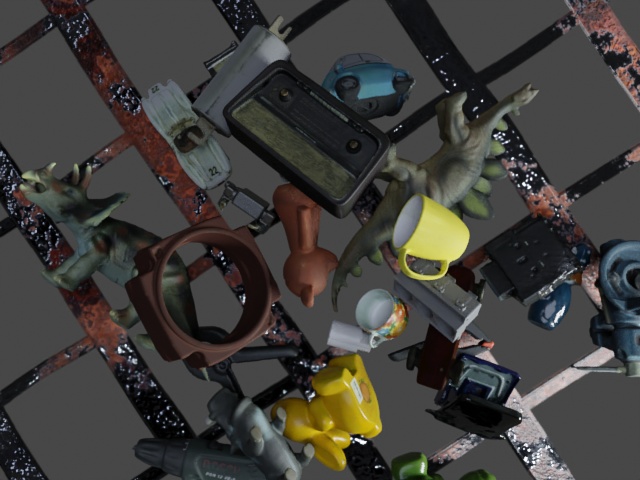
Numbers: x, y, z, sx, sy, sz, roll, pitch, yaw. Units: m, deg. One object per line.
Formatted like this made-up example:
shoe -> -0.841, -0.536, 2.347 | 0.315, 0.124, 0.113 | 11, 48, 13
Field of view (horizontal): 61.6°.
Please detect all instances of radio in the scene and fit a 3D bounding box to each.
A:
radio -> -0.016, -0.150, 0.789 | 0.230, 0.073, 0.131 | 39, 79, 10

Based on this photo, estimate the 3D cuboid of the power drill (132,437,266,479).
power drill -> -0.198, 0.433, 0.889 | 0.232, 0.086, 0.207 | 2, 82, -2

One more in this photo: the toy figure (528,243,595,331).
toy figure -> 0.396, 0.073, 0.887 | 0.058, 0.064, 0.154 | 26, 84, 38

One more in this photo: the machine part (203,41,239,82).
machine part -> -0.132, -0.264, 0.911 | 0.084, 0.039, 0.139 | -37, 87, -8

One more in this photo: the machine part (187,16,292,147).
machine part -> -0.124, -0.250, 0.854 | 0.079, 0.079, 0.243 | 35, 86, 1

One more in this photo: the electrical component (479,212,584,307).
electrical component -> 0.330, 0.038, 0.862 | 0.134, 0.058, 0.115 | -36, 60, 12

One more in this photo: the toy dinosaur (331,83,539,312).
toy dinosaur -> 0.164, -0.075, 0.872 | 0.471, 0.105, 0.198 | -39, 93, 11

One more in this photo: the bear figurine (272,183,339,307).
bear figurine -> -0.006, -0.002, 0.866 | 0.132, 0.120, 0.195 | -15, 95, -10

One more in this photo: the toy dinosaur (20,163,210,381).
toy dinosaur -> -0.300, 0.042, 0.872 | 0.404, 0.131, 0.192 | 38, 68, -11

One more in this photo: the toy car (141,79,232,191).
toy car -> -0.223, -0.176, 0.901 | 0.073, 0.056, 0.201 | -35, 89, 1

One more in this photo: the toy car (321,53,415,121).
toy car -> 0.067, -0.254, 0.877 | 0.162, 0.109, 0.103 | -15, 72, -8

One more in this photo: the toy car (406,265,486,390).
toy car -> 0.201, 0.136, 0.855 | 0.089, 0.053, 0.202 | 13, 73, 17

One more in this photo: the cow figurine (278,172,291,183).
cow figurine -> -0.048, -0.183, 0.878 | 0.068, 0.098, 0.167 | -5, 90, 7

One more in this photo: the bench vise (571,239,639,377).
bench vise -> 0.483, 0.091, 0.805 | 0.129, 0.240, 0.223 | 12, 74, 4

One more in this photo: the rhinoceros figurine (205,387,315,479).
rhinoceros figurine -> -0.097, 0.309, 0.845 | 0.190, 0.073, 0.112 | 46, 135, 3

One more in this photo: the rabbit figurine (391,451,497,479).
rabbit figurine -> 0.211, 0.430, 0.861 | 0.170, 0.121, 0.159 | -3, 93, -14

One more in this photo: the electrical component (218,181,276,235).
electrical component -> -0.122, -0.054, 0.887 | 0.102, 0.078, 0.045 | 33, 98, -9

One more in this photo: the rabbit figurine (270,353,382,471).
rabbit figurine -> 0.006, 0.282, 0.879 | 0.173, 0.122, 0.162 | -22, 99, 15

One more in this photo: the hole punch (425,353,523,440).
hole punch -> 0.255, 0.255, 0.874 | 0.142, 0.115, 0.092 | 19, 49, -6

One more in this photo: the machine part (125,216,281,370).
machine part -> -0.173, 0.078, 0.826 | 0.201, 0.087, 0.201 | -29, 95, -35
